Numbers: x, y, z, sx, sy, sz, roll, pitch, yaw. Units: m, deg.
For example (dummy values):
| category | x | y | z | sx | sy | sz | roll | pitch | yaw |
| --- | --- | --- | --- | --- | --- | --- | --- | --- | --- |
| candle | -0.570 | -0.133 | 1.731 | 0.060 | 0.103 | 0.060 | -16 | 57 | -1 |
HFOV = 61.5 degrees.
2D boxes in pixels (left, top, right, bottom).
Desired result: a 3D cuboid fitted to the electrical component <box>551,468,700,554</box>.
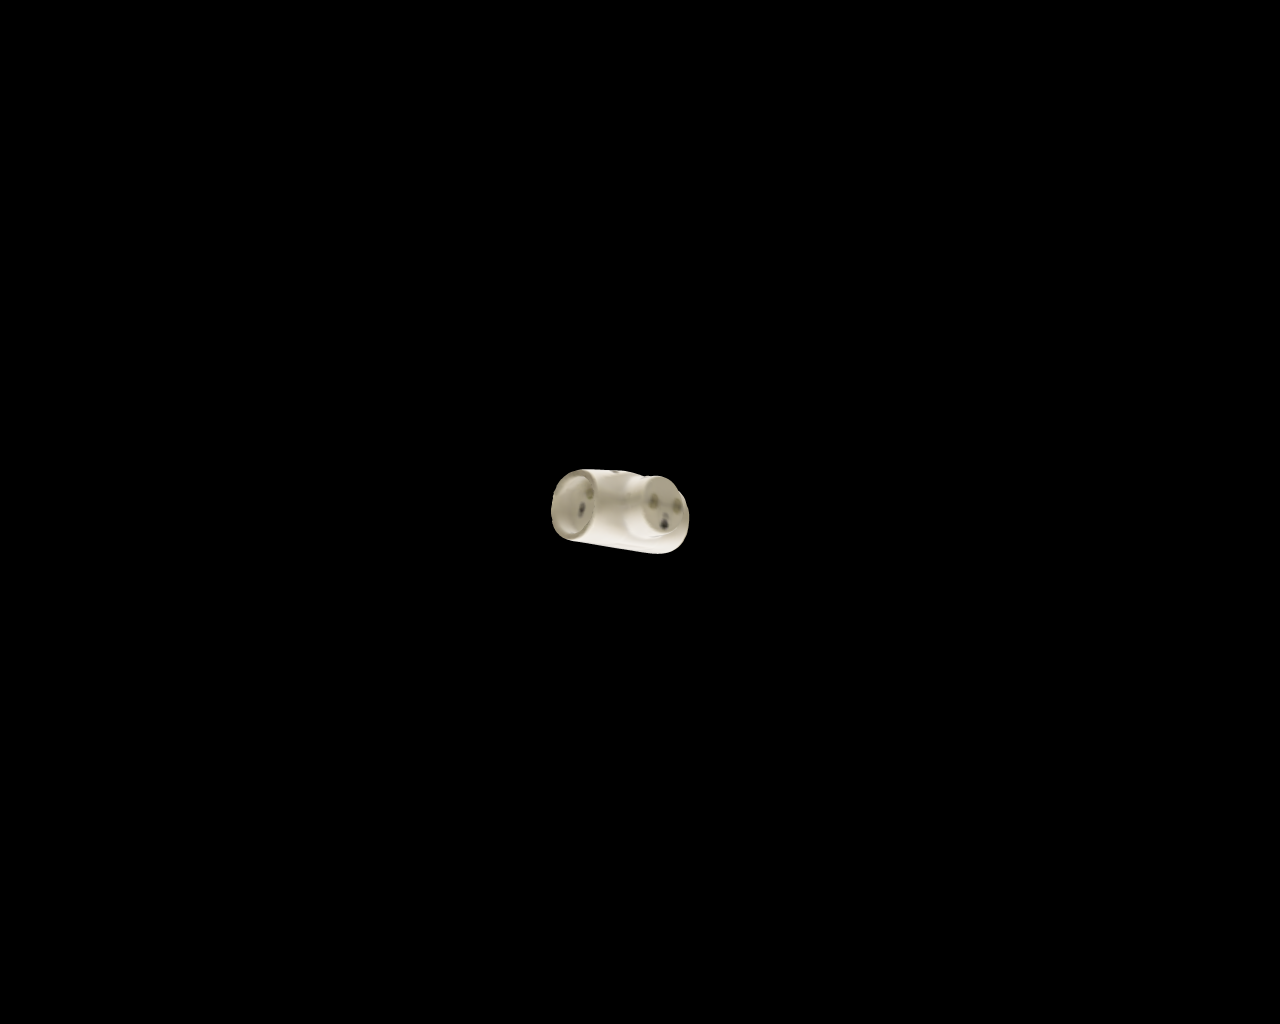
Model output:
| category | x | y | z | sx | sy | sz | roll | pitch | yaw |
| --- | --- | --- | --- | --- | --- | --- | --- | --- | --- |
| electrical component | 0.001 | -0.003 | 0.650 | 0.077 | 0.043 | 0.079 | 11 | -16 | -42 |
